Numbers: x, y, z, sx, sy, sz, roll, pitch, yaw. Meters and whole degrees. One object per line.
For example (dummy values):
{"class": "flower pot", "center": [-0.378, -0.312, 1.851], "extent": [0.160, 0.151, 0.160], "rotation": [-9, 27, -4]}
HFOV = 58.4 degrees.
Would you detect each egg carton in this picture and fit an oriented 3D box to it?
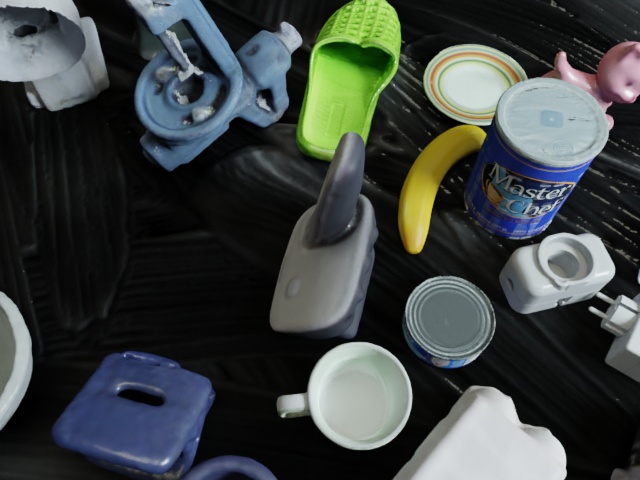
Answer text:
{"class": "egg carton", "center": [0.129, 0.201, 0.472], "extent": [0.107, 0.069, 0.150], "rotation": [39, 68, 19]}

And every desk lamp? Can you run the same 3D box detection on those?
{"class": "desk lamp", "center": [-0.319, -0.241, 0.628], "extent": [0.118, 0.213, 0.203], "rotation": [-18, 63, -10]}

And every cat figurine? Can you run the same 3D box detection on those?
{"class": "cat figurine", "center": [0.326, -0.190, 0.660], "extent": [0.127, 0.118, 0.067], "rotation": [10, 62, 6]}

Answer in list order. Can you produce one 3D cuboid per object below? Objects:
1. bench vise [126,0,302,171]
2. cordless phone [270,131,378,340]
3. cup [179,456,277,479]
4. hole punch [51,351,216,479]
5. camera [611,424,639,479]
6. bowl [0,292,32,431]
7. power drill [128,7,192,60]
{"class": "bench vise", "center": [-0.119, -0.194, 0.601], "extent": [0.121, 0.220, 0.208], "rotation": [30, 65, 15]}
{"class": "cordless phone", "center": [0.005, 0.002, 0.514], "extent": [0.094, 0.185, 0.147], "rotation": [9, 62, 5]}
{"class": "cup", "center": [-0.060, 0.231, 0.440], "extent": [0.092, 0.095, 0.117], "rotation": [-32, 66, -16]}
{"class": "hole punch", "center": [-0.154, 0.146, 0.488], "extent": [0.108, 0.091, 0.101], "rotation": [13, 62, 7]}
{"class": "camera", "center": [0.300, 0.204, 0.454], "extent": [0.143, 0.101, 0.137], "rotation": [27, 65, 14]}
{"class": "bowl", "center": [-0.330, 0.125, 0.508], "extent": [0.167, 0.075, 0.167], "rotation": [0, 61, 0]}
{"class": "power drill", "center": [-0.182, -0.311, 0.671], "extent": [0.229, 0.208, 0.075], "rotation": [4, 61, 2]}
